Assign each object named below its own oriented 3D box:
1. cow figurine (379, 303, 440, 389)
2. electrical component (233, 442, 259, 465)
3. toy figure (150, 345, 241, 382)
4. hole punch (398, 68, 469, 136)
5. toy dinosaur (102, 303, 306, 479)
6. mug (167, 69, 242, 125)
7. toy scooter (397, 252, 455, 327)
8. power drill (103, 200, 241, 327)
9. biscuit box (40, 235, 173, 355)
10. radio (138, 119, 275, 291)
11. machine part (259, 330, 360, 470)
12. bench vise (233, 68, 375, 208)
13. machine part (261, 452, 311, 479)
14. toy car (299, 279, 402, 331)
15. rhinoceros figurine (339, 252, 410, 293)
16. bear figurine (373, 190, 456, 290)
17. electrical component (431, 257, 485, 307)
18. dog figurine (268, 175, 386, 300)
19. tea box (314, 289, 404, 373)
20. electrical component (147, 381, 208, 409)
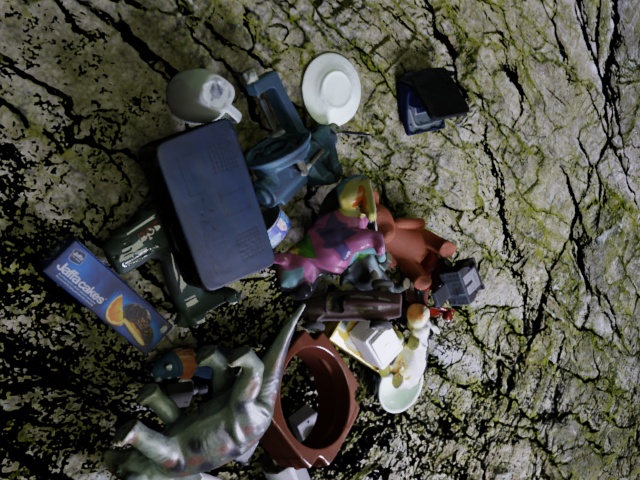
[{"bbox_3d":[0.189,0.211,1.061,0.098,0.068,0.167,22,91,-44],"label":"cow figurine"},{"bbox_3d":[-0.146,0.317,0.949,0.114,0.058,0.134,33,81,-36],"label":"electrical component"},{"bbox_3d":[-0.206,0.204,0.885,0.154,0.058,0.064,9,115,-37],"label":"toy figure"},{"bbox_3d":[0.215,-0.273,1.067,0.142,0.092,0.116,-17,79,-27],"label":"hole punch"},{"bbox_3d":[-0.155,0.272,0.804,0.405,0.131,0.192,-29,115,-2],"label":"toy dinosaur"},{"bbox_3d":[-0.165,-0.207,0.804,0.109,0.107,0.081,38,79,-30],"label":"mug"},{"bbox_3d":[0.231,0.105,1.110,0.075,0.135,0.183,16,89,-33],"label":"toy scooter"},{"bbox_3d":[-0.199,0.018,0.843,0.232,0.086,0.207,-33,120,-25],"label":"power drill"},{"bbox_3d":[-0.312,0.082,0.791,0.063,0.059,0.202,-48,121,-16],"label":"biscuit box"},{"bbox_3d":[-0.162,-0.048,0.779,0.131,0.073,0.229,-27,108,-35],"label":"radio"},{"bbox_3d":[-0.034,0.278,0.949,0.200,0.087,0.201,57,41,-15],"label":"machine part"},{"bbox_3d":[-0.050,-0.178,0.882,0.223,0.129,0.240,-41,123,-24],"label":"bench vise"},{"bbox_3d":[-0.051,0.477,1.030,0.079,0.079,0.243,-29,112,-26],"label":"machine part"},{"bbox_3d":[0.048,0.116,0.956,0.053,0.202,0.089,32,60,-51],"label":"toy car"},{"bbox_3d":[0.086,0.062,1.022,0.190,0.112,0.073,46,57,-22],"label":"rhinoceros figurine"},{"bbox_3d":[0.147,-0.004,1.039,0.195,0.132,0.120,30,101,-40],"label":"bear figurine"},{"bbox_3d":[0.267,0.088,1.043,0.119,0.048,0.074,-25,97,-45],"label":"electrical component"},{"bbox_3d":[-0.002,-0.003,0.921,0.219,0.108,0.191,-12,82,2],"label":"dog figurine"},{"bbox_3d":[0.077,0.182,1.063,0.169,0.068,0.098,41,76,-33],"label":"tea box"},{"bbox_3d":[-0.233,0.256,0.881,0.094,0.021,0.063,-3,142,-25],"label":"electrical component"}]
